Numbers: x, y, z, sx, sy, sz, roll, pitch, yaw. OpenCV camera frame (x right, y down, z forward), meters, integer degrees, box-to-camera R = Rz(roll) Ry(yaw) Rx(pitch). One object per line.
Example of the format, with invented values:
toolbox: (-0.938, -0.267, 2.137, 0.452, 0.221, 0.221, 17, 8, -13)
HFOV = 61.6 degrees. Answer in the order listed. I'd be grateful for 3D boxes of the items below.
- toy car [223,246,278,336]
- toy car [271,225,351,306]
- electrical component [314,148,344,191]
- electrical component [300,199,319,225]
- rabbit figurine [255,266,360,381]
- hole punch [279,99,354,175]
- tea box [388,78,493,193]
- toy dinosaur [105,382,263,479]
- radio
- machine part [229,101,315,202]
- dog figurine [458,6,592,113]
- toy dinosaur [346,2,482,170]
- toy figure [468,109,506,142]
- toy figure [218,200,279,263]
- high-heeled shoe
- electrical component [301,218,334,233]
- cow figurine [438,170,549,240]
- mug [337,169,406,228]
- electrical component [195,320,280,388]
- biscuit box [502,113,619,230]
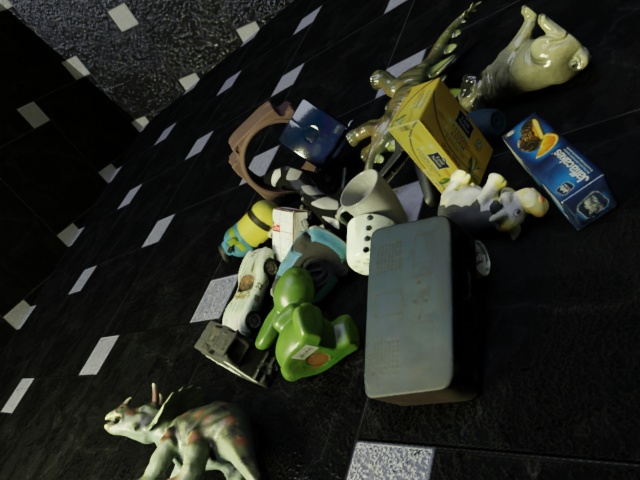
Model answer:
toy car: (-0.141, 0.107, 1.076, 0.074, 0.056, 0.202, -13, 51, 45)
toy car: (-0.014, 0.051, 0.965, 0.161, 0.109, 0.103, -57, 4, 11)
electrical component: (0.022, -0.148, 1.194, 0.075, 0.047, 0.119, 6, 58, 54)
electrical component: (-0.031, -0.053, 1.152, 0.078, 0.045, 0.102, -20, 39, 36)
rabbit figurine: (-0.028, 0.128, 0.865, 0.159, 0.121, 0.170, -54, 37, 34)
hole punch: (-0.010, -0.223, 1.140, 0.116, 0.092, 0.142, 42, 104, 34)
tea box: (0.196, -0.159, 0.858, 0.068, 0.169, 0.098, -5, 51, 52)
toy dinosaur: (-0.176, 0.313, 0.841, 0.405, 0.131, 0.192, -13, 44, 36)
radio: (0.130, 0.088, 0.687, 0.131, 0.073, 0.229, -17, 60, 40)
machine part: (-0.096, -0.204, 1.259, 0.201, 0.200, 0.087, -41, 30, 11)
dog figurine: (0.335, -0.268, 0.903, 0.190, 0.121, 0.172, -51, 23, 23)
toy dinosaur: (0.195, -0.296, 1.101, 0.199, 0.105, 0.471, 8, 69, 47)
toy figure: (0.250, -0.192, 0.941, 0.155, 0.064, 0.057, 0, 91, 58)
toy figure: (-0.161, -0.019, 1.236, 0.180, 0.089, 0.082, -31, 38, 22)
high-heeled shoe: (-0.026, -0.075, 1.097, 0.249, 0.086, 0.145, 1, 82, 40)
electrical component: (-0.002, -0.003, 1.024, 0.063, 0.021, 0.094, -27, 79, 30)
cow figurine: (0.237, -0.042, 0.766, 0.098, 0.068, 0.167, -56, 27, -5)
mug: (0.091, -0.050, 0.928, 0.109, 0.107, 0.081, -40, 28, 21)
electrical component: (-0.149, 0.195, 0.936, 0.134, 0.114, 0.058, 3, 55, 52)
biscuit box: (0.322, -0.100, 0.734, 0.063, 0.059, 0.203, -37, 31, 18)
